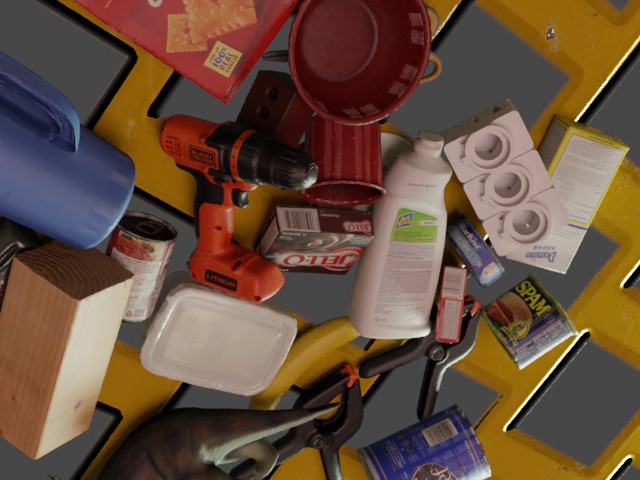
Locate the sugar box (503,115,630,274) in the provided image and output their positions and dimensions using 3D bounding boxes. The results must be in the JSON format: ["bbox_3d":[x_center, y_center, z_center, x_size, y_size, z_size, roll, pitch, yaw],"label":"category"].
[{"bbox_3d":[0.287,-0.052,1.277,0.093,0.048,0.176,15,114,-23],"label":"sugar box"}]

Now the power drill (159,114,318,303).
[{"bbox_3d":[-0.079,-0.031,1.100,0.057,0.185,0.188,-36,136,-44],"label":"power drill"}]

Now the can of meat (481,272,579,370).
[{"bbox_3d":[0.253,0.100,1.311,0.084,0.102,0.057,-35,123,3],"label":"can of meat"}]

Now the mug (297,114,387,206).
[{"bbox_3d":[0.015,-0.085,1.137,0.093,0.117,0.081,18,68,-51],"label":"mug"}]

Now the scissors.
[{"bbox_3d":[0.045,-0.215,1.126,0.201,0.016,0.096,9,111,-23],"label":"scissors"}]

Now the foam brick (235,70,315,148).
[{"bbox_3d":[-0.045,-0.130,1.106,0.051,0.053,0.078,-2,123,-58],"label":"foam brick"}]

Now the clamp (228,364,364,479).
[{"bbox_3d":[-0.014,0.245,1.330,0.164,0.036,0.210,11,113,-22],"label":"clamp"}]

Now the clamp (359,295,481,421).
[{"bbox_3d":[0.144,0.145,1.331,0.171,0.039,0.120,-40,120,4],"label":"clamp"}]

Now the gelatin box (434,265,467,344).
[{"bbox_3d":[0.153,0.075,1.261,0.030,0.073,0.089,7,91,5],"label":"gelatin box"}]

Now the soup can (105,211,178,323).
[{"bbox_3d":[-0.198,0.029,1.137,0.068,0.068,0.102,11,112,-24],"label":"soup can"}]

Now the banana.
[{"bbox_3d":[-0.017,0.148,1.278,0.198,0.037,0.069,-36,121,1],"label":"banana"}]

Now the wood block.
[{"bbox_3d":[-0.276,0.111,1.108,0.090,0.090,0.206,-26,143,-56],"label":"wood block"}]

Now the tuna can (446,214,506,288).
[{"bbox_3d":[0.179,0.014,1.249,0.034,0.086,0.086,-36,122,4],"label":"tuna can"}]

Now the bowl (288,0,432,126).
[{"bbox_3d":[0.031,-0.200,1.079,0.161,0.055,0.162,-9,112,-24],"label":"bowl"}]

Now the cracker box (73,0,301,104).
[{"bbox_3d":[-0.130,-0.256,1.012,0.213,0.072,0.164,32,102,-29],"label":"cracker box"}]

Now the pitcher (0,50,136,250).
[{"bbox_3d":[-0.292,-0.091,1.004,0.242,0.149,0.145,31,91,-33],"label":"pitcher"}]

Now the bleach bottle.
[{"bbox_3d":[0.103,-0.006,1.206,0.102,0.068,0.251,-1,123,-21],"label":"bleach bottle"}]

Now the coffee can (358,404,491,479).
[{"bbox_3d":[0.132,0.285,1.363,0.140,0.103,0.103,-24,121,-6],"label":"coffee can"}]

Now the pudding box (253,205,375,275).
[{"bbox_3d":[-0.008,0.001,1.184,0.113,0.039,0.090,5,147,-20],"label":"pudding box"}]
